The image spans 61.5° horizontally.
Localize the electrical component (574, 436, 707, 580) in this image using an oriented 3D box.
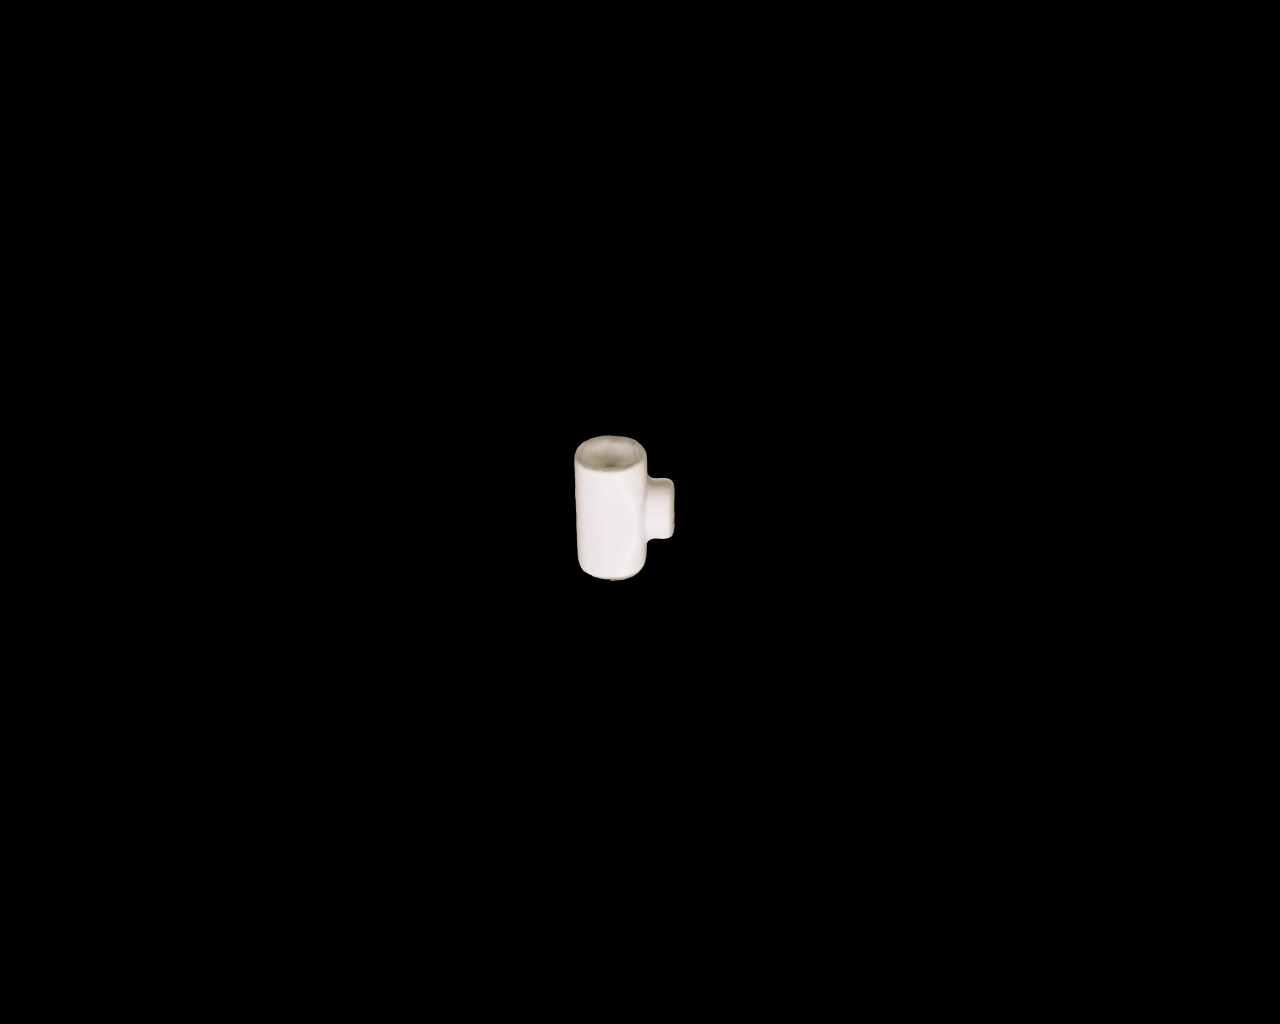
[{"bbox_3d":[0.001,-0.003,0.650,0.079,0.077,0.044,0,32,0],"label":"electrical component"}]
